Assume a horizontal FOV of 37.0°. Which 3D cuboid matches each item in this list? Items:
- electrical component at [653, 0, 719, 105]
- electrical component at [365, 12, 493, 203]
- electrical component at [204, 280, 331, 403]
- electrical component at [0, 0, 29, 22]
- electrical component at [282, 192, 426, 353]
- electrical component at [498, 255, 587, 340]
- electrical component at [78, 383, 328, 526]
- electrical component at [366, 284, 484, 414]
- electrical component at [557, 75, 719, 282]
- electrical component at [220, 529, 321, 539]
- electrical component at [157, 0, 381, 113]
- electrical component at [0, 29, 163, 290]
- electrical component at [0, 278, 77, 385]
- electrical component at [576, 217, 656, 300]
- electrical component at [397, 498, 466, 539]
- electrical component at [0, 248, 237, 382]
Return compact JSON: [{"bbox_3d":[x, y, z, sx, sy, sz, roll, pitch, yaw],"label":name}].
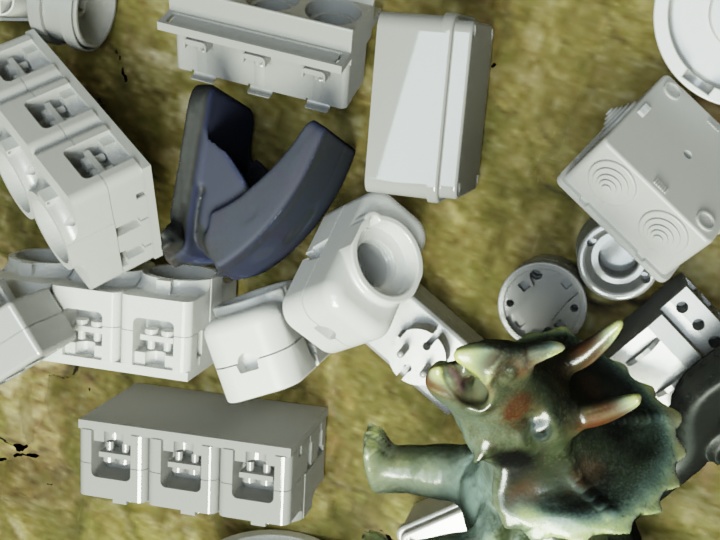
[{"bbox_3d":[0.226,-0.149,0.626,0.108,0.060,0.108,3,101,14],"label":"electrical component"},{"bbox_3d":[0.044,-0.102,0.673,0.057,0.078,0.113,8,102,16],"label":"electrical component"},{"bbox_3d":[-0.062,0.044,0.717,0.054,0.095,0.059,-17,96,17],"label":"electrical component"},{"bbox_3d":[-0.256,-0.229,0.735,0.078,0.057,0.113,4,101,13],"label":"electrical component"},{"bbox_3d":[0.000,0.000,0.684,0.054,0.095,0.059,39,145,-22],"label":"electrical component"},{"bbox_3d":[0.119,0.018,0.692,0.055,0.047,0.055,3,101,14],"label":"electrical component"},{"bbox_3d":[-0.107,0.129,0.748,0.150,0.089,0.061,6,102,13],"label":"electrical component"},{"bbox_3d":[0.041,0.052,0.703,0.083,0.076,0.047,41,107,4],"label":"electrical component"},{"bbox_3d":[0.180,-0.056,0.636,0.100,0.100,0.048,45,145,3],"label":"electrical component"},{"bbox_3d":[-0.063,0.236,0.751,0.108,0.108,0.060,7,108,13],"label":"electrical component"},{"bbox_3d":[-0.057,-0.150,0.693,0.121,0.078,0.063,16,133,11],"label":"electrical component"},{"bbox_3d":[-0.198,-0.071,0.699,0.150,0.062,0.089,47,153,27],"label":"electrical component"},{"bbox_3d":[-0.235,0.031,0.688,0.066,0.047,0.076,-31,92,17],"label":"electrical component"},{"bbox_3d":[0.163,-0.010,0.676,0.055,0.047,0.055,3,101,14],"label":"electrical component"},{"bbox_3d":[0.099,0.194,0.726,0.109,0.056,0.108,-28,93,17],"label":"electrical component"},{"bbox_3d":[-0.170,0.026,0.744,0.150,0.089,0.061,7,102,13],"label":"electrical component"}]
